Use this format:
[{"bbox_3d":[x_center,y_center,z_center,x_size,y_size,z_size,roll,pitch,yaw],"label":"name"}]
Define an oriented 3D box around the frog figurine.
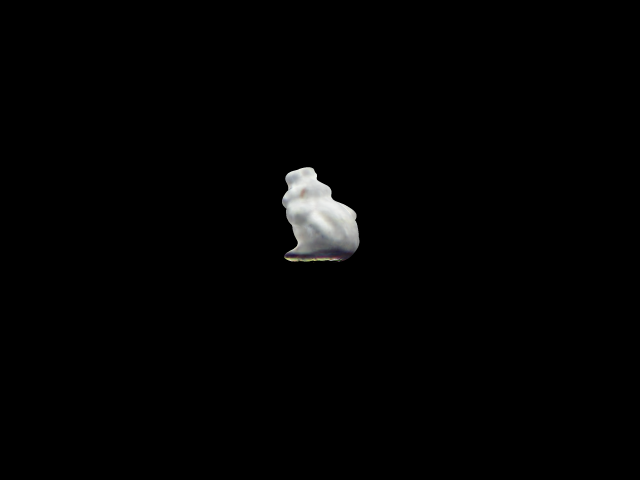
[{"bbox_3d":[0.003,-0.043,0.850,0.137,0.160,0.122,4,-7,-35],"label":"frog figurine"}]
